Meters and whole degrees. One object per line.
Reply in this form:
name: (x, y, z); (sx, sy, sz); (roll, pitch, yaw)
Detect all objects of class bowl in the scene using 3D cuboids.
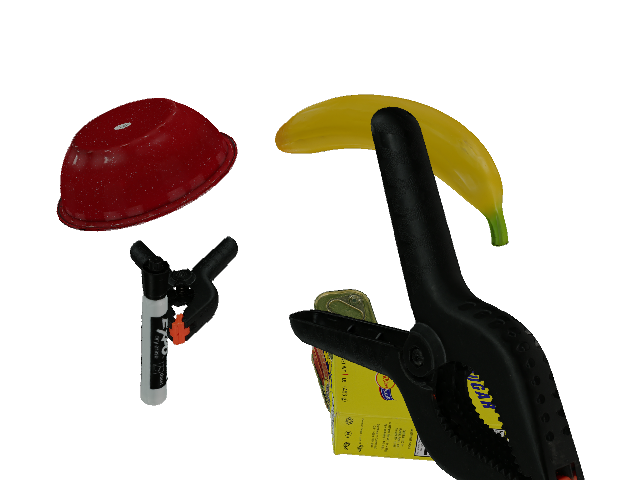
bowl: (-0.154, -0.073, 0.889); (0.162, 0.055, 0.162); (-15, 30, 8)

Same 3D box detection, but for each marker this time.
marker: (-0.114, 0.063, 0.733); (0.020, 0.121, 0.020); (5, 33, -3)

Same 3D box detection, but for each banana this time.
banana: (0.048, -0.063, 0.718); (0.198, 0.070, 0.037); (27, 15, 34)

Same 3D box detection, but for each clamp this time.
clamp: (-0.140, 0.046, 1.154); (0.120, 0.039, 0.171); (-12, 38, -7)
clamp: (0.061, 0.044, 0.535); (0.036, 0.165, 0.210); (-11, 42, -34)

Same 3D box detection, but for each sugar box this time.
sugar box: (0.096, 0.130, 0.835); (0.176, 0.048, 0.093); (2, 27, -1)

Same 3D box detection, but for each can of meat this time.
can of meat: (0.026, 0.114, 1.067); (0.057, 0.084, 0.102); (-6, 45, -12)
